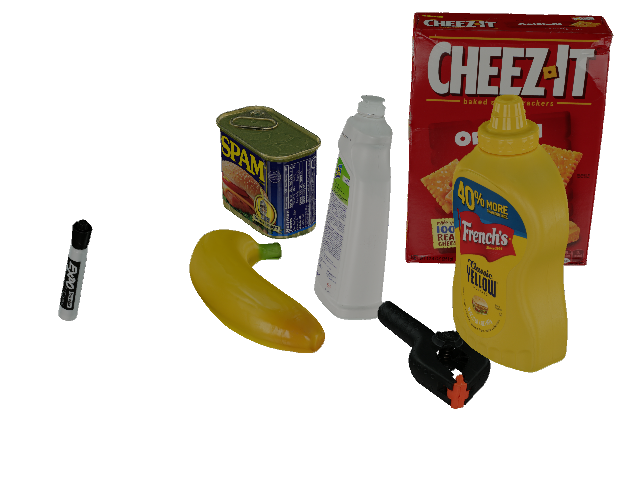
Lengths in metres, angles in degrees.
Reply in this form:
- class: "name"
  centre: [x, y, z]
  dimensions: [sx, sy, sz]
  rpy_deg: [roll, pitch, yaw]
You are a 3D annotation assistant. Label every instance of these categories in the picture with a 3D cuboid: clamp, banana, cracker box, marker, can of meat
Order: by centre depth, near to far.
- class: "banana"
  centre: [-0.046, 0.024, 0.670]
  dimensions: [0.069, 0.037, 0.198]
  rpy_deg: [-3, 17, -9]
- class: "can of meat"
  centre: [-0.046, -0.058, 0.927]
  dimensions: [0.057, 0.084, 0.102]
  rpy_deg: [-20, 37, -31]
- class: "cracker box"
  centre: [0.158, -0.085, 0.930]
  dimensions: [0.164, 0.214, 0.072]
  rpy_deg: [2, 25, 4]
- class: "marker"
  centre: [-0.241, 0.029, 1.049]
  dimensions: [0.020, 0.121, 0.020]
  rpy_deg: [12, 36, -9]
- class: "clamp"
  centre: [0.134, 0.106, 1.066]
  dimensions: [0.120, 0.039, 0.171]
  rpy_deg: [-8, 30, -9]

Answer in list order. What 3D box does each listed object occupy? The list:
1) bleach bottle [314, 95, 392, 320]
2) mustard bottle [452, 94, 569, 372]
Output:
- class: "bleach bottle"
  centre: [0.047, -0.041, 1.241]
  dimensions: [0.068, 0.251, 0.103]
  rpy_deg: [-1, 21, -22]
- class: "mustard bottle"
  centre: [0.132, -0.009, 0.748]
  dimensions: [0.058, 0.192, 0.096]
  rpy_deg: [-17, 29, -25]
